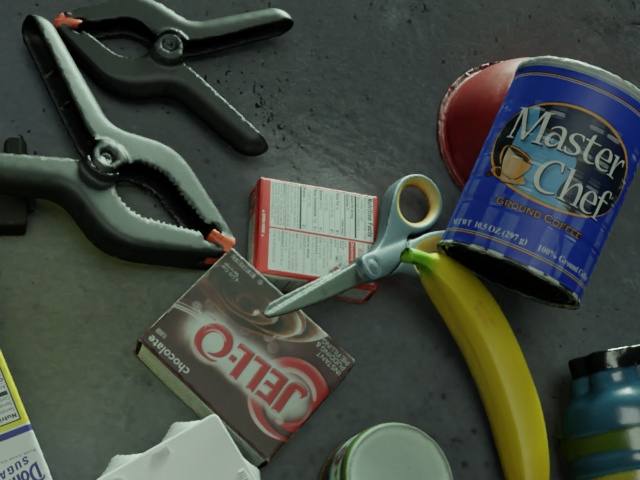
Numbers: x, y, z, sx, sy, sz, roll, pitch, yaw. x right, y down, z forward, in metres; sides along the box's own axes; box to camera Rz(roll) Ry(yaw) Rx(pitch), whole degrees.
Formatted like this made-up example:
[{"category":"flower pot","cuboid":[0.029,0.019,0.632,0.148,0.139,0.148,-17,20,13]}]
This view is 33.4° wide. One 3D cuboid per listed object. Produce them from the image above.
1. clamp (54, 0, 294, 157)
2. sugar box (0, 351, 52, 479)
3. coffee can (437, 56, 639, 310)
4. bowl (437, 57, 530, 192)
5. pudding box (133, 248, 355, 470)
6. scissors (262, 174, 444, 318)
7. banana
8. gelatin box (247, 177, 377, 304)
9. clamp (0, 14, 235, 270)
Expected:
[{"category":"clamp","cuboid":[-0.101,-0.139,0.769,0.171,0.039,0.120,23,60,-6]},{"category":"sugar box","cuboid":[-0.198,0.083,0.601,0.048,0.093,0.176,-22,74,-25]},{"category":"coffee can","cuboid":[0.153,-0.037,0.719,0.103,0.103,0.140,26,82,-5]},{"category":"bowl","cuboid":[0.174,-0.084,0.822,0.162,0.055,0.162,7,63,-15]},{"category":"pudding box","cuboid":[-0.048,0.076,0.682,0.113,0.039,0.090,41,61,5]},{"category":"scissors","cuboid":[0.032,0.001,0.719,0.201,0.016,0.096,-1,71,-40]},{"category":"banana","cuboid":[0.110,0.087,0.716,0.069,0.037,0.198,-29,92,-44]},{"category":"gelatin box","cuboid":[-0.005,0.001,0.738,0.089,0.030,0.073,9,63,-17]},{"category":"clamp","cuboid":[-0.147,-0.055,0.705,0.210,0.036,0.164,29,50,-14]}]
